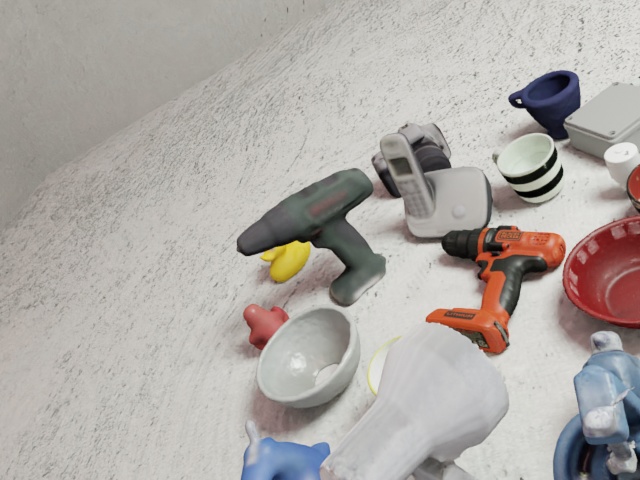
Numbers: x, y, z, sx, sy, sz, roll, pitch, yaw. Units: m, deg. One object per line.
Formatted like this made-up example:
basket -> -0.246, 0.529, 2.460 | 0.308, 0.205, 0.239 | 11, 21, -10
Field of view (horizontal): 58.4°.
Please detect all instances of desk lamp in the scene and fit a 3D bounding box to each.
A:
desk lamp -> 0.099, 0.213, 0.538 | 0.117, 0.214, 0.203 | 9, 54, 50

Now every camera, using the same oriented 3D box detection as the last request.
camera -> 0.173, -0.144, 1.049 | 0.143, 0.101, 0.136 | -31, 32, 9

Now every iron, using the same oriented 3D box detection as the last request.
iron -> -0.043, 0.322, 0.606 | 0.118, 0.142, 0.258 | -27, 32, 15

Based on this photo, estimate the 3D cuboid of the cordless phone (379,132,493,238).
cordless phone -> 0.178, -0.093, 0.893 | 0.147, 0.185, 0.094 | -8, 42, 39

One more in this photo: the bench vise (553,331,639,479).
bench vise -> 0.235, 0.154, 0.475 | 0.121, 0.220, 0.207 | -29, 32, 13

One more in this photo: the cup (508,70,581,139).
cup -> 0.376, -0.213, 0.943 | 0.117, 0.095, 0.092 | 1, 48, 46

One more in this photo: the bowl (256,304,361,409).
bowl -> -0.005, 0.178, 0.824 | 0.167, 0.075, 0.167 | -26, 33, 18

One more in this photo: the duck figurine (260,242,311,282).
duck figurine -> -0.073, 0.017, 1.095 | 0.077, 0.086, 0.105 | 9, 54, 50

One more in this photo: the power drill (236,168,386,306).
power drill -> 0.008, 0.003, 0.913 | 0.230, 0.209, 0.075 | -42, 32, -8

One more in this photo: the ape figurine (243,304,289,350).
ape figurine -> -0.092, 0.139, 0.947 | 0.078, 0.092, 0.076 | -41, 31, -7
